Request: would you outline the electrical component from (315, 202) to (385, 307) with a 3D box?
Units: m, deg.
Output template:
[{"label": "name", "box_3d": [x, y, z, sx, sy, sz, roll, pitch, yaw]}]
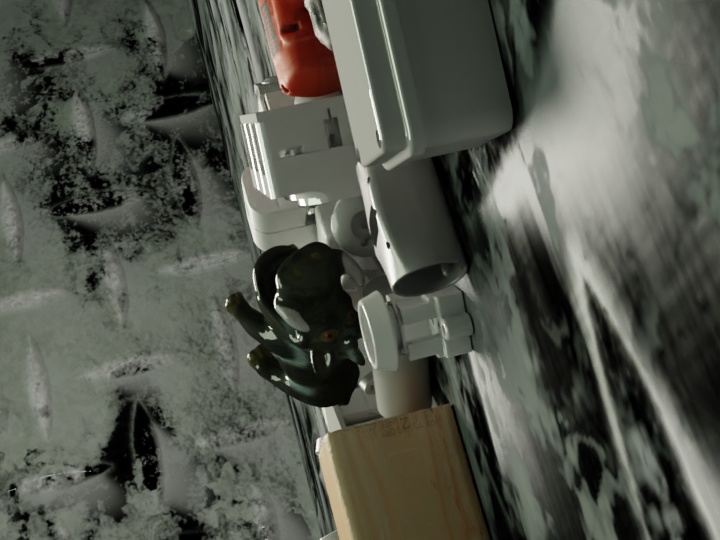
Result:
[{"label": "electrical component", "box_3d": [0.000, 0.000, 0.820, 0.083, 0.047, 0.075, 85, 168, -46]}]

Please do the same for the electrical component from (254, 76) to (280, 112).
[{"label": "electrical component", "box_3d": [-0.071, -0.152, 1.050, 0.080, 0.051, 0.080, 167, 90, -82]}]

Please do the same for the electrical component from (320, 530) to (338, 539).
[{"label": "electrical component", "box_3d": [0.003, 0.301, 1.082, 0.108, 0.108, 0.060, 89, 159, -56]}]

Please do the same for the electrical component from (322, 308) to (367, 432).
[{"label": "electrical component", "box_3d": [-0.016, 0.091, 1.038, 0.078, 0.057, 0.113, 89, 165, -56]}]

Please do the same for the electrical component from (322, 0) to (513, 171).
[{"label": "electrical component", "box_3d": [0.021, -0.106, 0.481, 0.078, 0.057, 0.113, 174, 83, -82]}]

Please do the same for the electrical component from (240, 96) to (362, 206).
[{"label": "electrical component", "box_3d": [-0.027, -0.083, 0.726, 0.150, 0.089, 0.061, -143, 41, -78]}]

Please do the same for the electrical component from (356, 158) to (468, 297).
[{"label": "electrical component", "box_3d": [0.028, -0.022, 0.614, 0.079, 0.043, 0.077, 95, 160, -66]}]

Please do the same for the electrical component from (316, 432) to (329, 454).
[{"label": "electrical component", "box_3d": [-0.010, 0.166, 1.114, 0.048, 0.066, 0.055, 89, -175, -56]}]

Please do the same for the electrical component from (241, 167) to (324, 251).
[{"label": "electrical component", "box_3d": [-0.042, -0.053, 0.853, 0.059, 0.095, 0.053, 88, 166, -53]}]

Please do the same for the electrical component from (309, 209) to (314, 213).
[{"label": "electrical component", "box_3d": [-0.036, -0.071, 0.964, 0.066, 0.048, 0.055, 130, 119, -80]}]

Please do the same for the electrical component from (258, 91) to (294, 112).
[{"label": "electrical component", "box_3d": [-0.046, -0.108, 0.911, 0.061, 0.062, 0.096, 88, 167, -52]}]

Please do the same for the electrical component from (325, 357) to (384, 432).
[{"label": "electrical component", "box_3d": [0.019, 0.163, 0.900, 0.186, 0.060, 0.105, -119, 18, -62]}]

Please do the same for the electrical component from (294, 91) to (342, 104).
[{"label": "electrical component", "box_3d": [-0.033, -0.134, 0.856, 0.078, 0.040, 0.040, -112, 12, -47]}]

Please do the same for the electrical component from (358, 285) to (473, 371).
[{"label": "electrical component", "box_3d": [0.031, 0.032, 0.633, 0.066, 0.055, 0.048, -136, 34, -75]}]

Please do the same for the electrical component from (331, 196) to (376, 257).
[{"label": "electrical component", "box_3d": [0.002, -0.038, 0.762, 0.062, 0.048, 0.048, -108, 7, -75]}]
